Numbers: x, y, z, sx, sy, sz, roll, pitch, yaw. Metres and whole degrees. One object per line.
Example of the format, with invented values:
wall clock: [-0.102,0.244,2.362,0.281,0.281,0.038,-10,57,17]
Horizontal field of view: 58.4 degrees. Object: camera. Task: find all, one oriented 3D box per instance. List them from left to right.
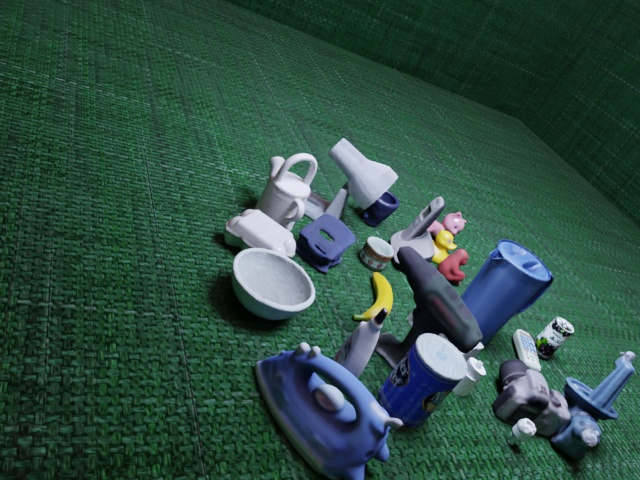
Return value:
camera: [0.439,0.316,1.201,0.143,0.100,0.137,24,30,-12]

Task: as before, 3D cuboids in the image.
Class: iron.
iron: [0.008,0.242,0.888,0.257,0.141,0.119,42,32,20]

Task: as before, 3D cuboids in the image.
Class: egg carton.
egg carton: [-0.125,-0.001,1.211,0.150,0.069,0.107,35,30,7]

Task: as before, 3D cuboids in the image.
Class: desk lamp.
desk lamp: [0.062,-0.133,1.433,0.203,0.213,0.118,31,30,2]

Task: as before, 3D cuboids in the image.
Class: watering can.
watering can: [-0.078,-0.122,1.311,0.172,0.194,0.101,42,32,20]

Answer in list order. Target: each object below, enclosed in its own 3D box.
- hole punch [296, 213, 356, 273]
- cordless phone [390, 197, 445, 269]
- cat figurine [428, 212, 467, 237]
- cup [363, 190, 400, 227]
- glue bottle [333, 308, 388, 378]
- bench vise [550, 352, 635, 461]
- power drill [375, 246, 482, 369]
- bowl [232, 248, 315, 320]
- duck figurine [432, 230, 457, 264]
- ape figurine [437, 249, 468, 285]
hole punch: [0.012,0.005,1.303,0.108,0.091,0.101,41,31,18]
cordless phone: [0.261,-0.016,1.462,0.094,0.185,0.147,20,31,-17]
cat figurine: [0.361,-0.045,1.663,0.128,0.117,0.067,22,31,-14]
cup: [0.145,-0.091,1.563,0.118,0.095,0.092,30,30,-1]
glue bottle: [0.074,0.181,1.008,0.037,0.173,0.078,21,31,-16]
bench vise: [0.575,0.338,1.168,0.121,0.219,0.207,26,30,-7]
power drill: [0.192,0.154,1.118,0.229,0.208,0.076,43,32,21]
bowl: [-0.099,0.096,1.083,0.168,0.074,0.167,22,31,-14]
duck figurine: [0.327,0.009,1.582,0.104,0.086,0.078,34,30,7]
ape figurine: [0.360,0.064,1.522,0.076,0.092,0.078,24,30,-11]
